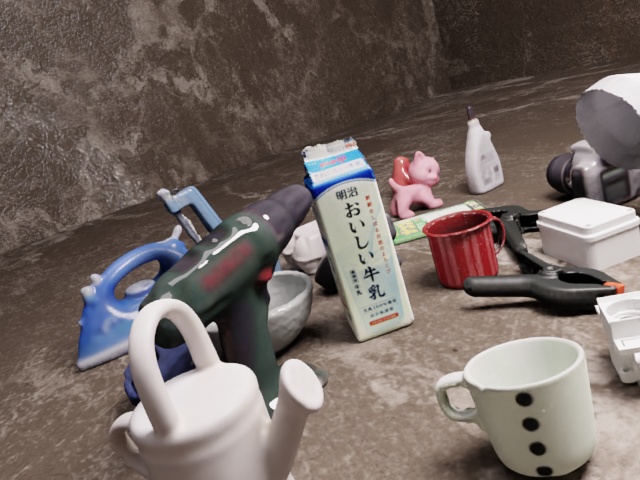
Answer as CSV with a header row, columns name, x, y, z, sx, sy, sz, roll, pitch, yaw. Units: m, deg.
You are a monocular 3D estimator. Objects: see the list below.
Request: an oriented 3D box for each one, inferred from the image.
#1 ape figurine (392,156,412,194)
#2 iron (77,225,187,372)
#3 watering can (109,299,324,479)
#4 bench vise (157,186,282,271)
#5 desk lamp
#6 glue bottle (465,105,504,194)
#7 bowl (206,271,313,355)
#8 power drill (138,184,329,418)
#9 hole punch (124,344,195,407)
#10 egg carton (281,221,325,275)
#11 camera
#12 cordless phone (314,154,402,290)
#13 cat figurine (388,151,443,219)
name,x,y,z,sx,sy,sz,roll,pitch,yaw
ape figurine,0.190,-0.143,1.281,0.076,0.092,0.077,-21,16,-14
iron,-0.293,0.083,0.919,0.118,0.141,0.259,-1,22,44
watering can,-0.083,0.132,0.434,0.173,0.194,0.100,-18,16,-5
bench vise,-0.161,0.004,0.905,0.121,0.220,0.208,0,23,45
desk lamp,0.455,-0.133,0.748,0.203,0.214,0.117,-20,16,-11
glue bottle,0.315,-0.183,1.137,0.078,0.173,0.037,-25,18,-27
bowl,-0.080,0.106,0.742,0.167,0.075,0.167,-16,16,5
power drill,-0.066,0.072,0.594,0.075,0.208,0.230,-1,22,44
hole punch,-0.179,0.149,0.667,0.101,0.091,0.108,-24,17,-25
egg carton,0.009,0.004,1.010,0.151,0.069,0.107,-24,17,-25
camera,0.442,-0.118,0.919,0.143,0.101,0.136,-20,16,-12
cordless phone,0.042,-0.028,0.868,0.093,0.185,0.148,-2,22,42
cat figurine,0.192,-0.117,1.142,0.128,0.118,0.067,-22,17,-18
